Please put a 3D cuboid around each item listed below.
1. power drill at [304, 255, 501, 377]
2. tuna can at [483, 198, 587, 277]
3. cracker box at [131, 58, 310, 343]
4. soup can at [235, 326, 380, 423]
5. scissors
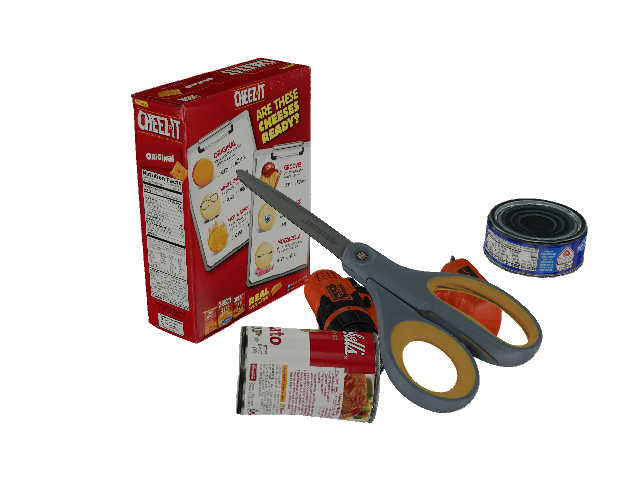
[{"bbox_3d":[0.090,0.077,1.115,0.187,0.057,0.184,-6,28,-15],"label":"power drill"},{"bbox_3d":[0.184,-0.004,0.912,0.086,0.034,0.086,1,28,-1],"label":"tuna can"},{"bbox_3d":[-0.083,-0.040,0.945,0.072,0.214,0.163,16,28,34],"label":"cracker box"},{"bbox_3d":[-0.011,0.100,0.800,0.102,0.068,0.068,4,0,-5],"label":"soup can"},{"bbox_3d":[0.020,0.028,0.583,0.202,0.016,0.096,24,51,13],"label":"scissors"}]
